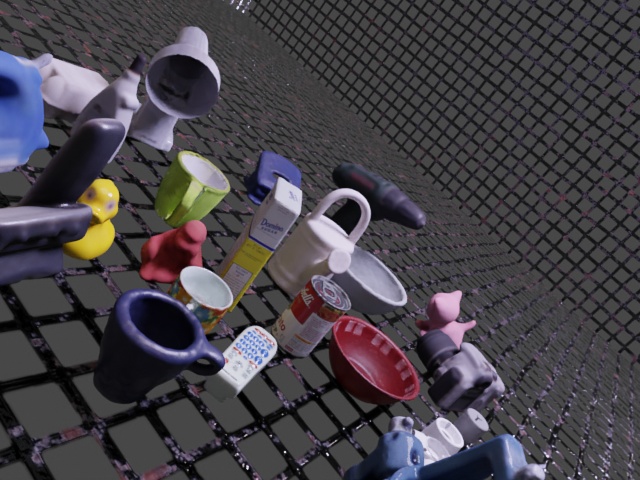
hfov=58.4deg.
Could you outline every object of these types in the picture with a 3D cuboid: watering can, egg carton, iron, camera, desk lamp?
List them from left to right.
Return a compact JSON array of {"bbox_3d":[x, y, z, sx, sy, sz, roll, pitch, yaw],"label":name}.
[{"bbox_3d":[-0.406,-0.156,0.625,0.118,0.141,0.259,41,19,5],"label":"iron"},{"bbox_3d":[-0.394,-0.232,0.922,0.107,0.069,0.151,48,21,23],"label":"egg carton"},{"bbox_3d":[-0.265,-0.269,1.017,0.118,0.213,0.203,27,22,-30],"label":"desk lamp"},{"bbox_3d":[0.010,0.004,0.939,0.101,0.194,0.172,20,27,-43],"label":"watering can"},{"bbox_3d":[0.245,0.223,1.018,0.144,0.100,0.136,21,27,-42],"label":"camera"}]

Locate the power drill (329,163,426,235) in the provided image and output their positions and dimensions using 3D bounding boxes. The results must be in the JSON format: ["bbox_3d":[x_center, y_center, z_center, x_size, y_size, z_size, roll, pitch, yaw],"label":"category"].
[{"bbox_3d":[0.077,-0.037,1.128,0.076,0.208,0.229,13,32,-52],"label":"power drill"}]

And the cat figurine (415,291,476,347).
[{"bbox_3d":[0.257,0.158,1.158,0.128,0.117,0.067,32,20,-19],"label":"cat figurine"}]

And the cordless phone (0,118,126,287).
[{"bbox_3d":[-0.278,-0.050,0.557,0.094,0.185,0.148,41,19,6],"label":"cordless phone"}]

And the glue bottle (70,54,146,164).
[{"bbox_3d":[-0.306,-0.202,0.858,0.078,0.173,0.037,44,20,13],"label":"glue bottle"}]

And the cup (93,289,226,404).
[{"bbox_3d":[-0.159,0.114,0.544,0.118,0.095,0.091,32,20,-18],"label":"cup"}]

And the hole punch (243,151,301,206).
[{"bbox_3d":[-0.090,-0.114,1.174,0.109,0.091,0.101,27,22,-30],"label":"hole punch"}]

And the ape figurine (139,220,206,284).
[{"bbox_3d":[-0.180,0.012,0.734,0.078,0.092,0.076,37,19,-5],"label":"ape figurine"}]

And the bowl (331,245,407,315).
[{"bbox_3d":[0.075,0.084,1.058,0.168,0.074,0.167,34,20,-14],"label":"bowl"}]

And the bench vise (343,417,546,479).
[{"bbox_3d":[0.103,0.237,0.554,0.122,0.219,0.207,24,24,-36],"label":"bench vise"}]

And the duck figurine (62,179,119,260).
[{"bbox_3d":[-0.271,-0.036,0.685,0.078,0.086,0.104,30,21,-23],"label":"duck figurine"}]
